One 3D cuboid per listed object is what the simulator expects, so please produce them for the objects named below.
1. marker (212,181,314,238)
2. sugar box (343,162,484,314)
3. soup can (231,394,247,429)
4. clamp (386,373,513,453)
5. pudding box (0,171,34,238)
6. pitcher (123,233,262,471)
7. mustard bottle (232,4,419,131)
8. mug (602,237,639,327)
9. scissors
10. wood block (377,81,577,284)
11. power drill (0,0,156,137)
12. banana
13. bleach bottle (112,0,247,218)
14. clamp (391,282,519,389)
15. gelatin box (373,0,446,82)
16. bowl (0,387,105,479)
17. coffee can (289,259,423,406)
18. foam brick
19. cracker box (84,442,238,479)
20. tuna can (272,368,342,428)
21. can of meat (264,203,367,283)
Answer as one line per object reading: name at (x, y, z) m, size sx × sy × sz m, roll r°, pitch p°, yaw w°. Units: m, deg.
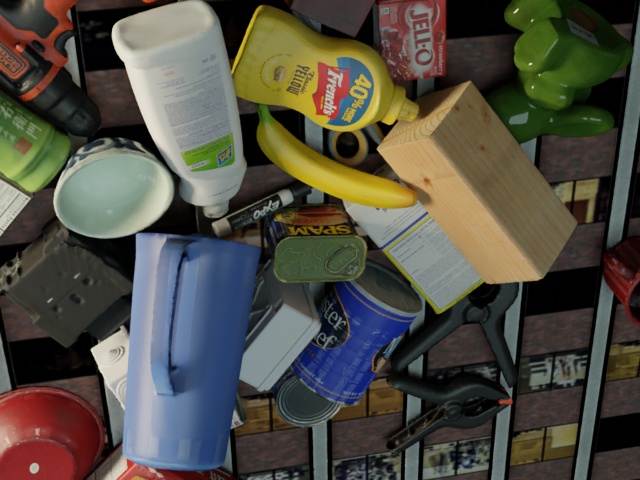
marker at (-0.061, -0.036, 1.166) m, size 0.121 × 0.020 × 0.020 m, roll -27°, pitch 123°, yaw -14°
sugar box at (0.115, -0.007, 1.210) m, size 0.093 × 0.048 × 0.176 m, roll -38°, pitch 108°, yaw 9°
soup can at (-0.146, 0.207, 1.272) m, size 0.102 × 0.068 × 0.068 m, roll -24°, pitch 122°, yaw 0°
clamp at (0.159, 0.204, 1.361) m, size 0.171 × 0.039 × 0.120 m, roll -16°, pitch 127°, yaw -7°
pudding box at (-0.363, -0.048, 1.092) m, size 0.113 × 0.039 × 0.090 m, roll 34°, pitch 106°, yaw -30°
pitcher at (-0.142, 0.113, 1.112) m, size 0.149 × 0.145 × 0.243 m, roll 10°, pitch 83°, yaw -37°
mustard bottle at (0.011, -0.161, 1.083) m, size 0.191 × 0.058 × 0.096 m, roll 19°, pitch 123°, yaw -11°
mug at (0.388, 0.044, 1.297) m, size 0.117 × 0.081 × 0.093 m, roll 24°, pitch 112°, yaw -24°
scissors at (0.011, -0.151, 1.133) m, size 0.201 × 0.016 × 0.096 m, roll 38°, pitch 106°, yaw -27°
wood block at (0.170, -0.056, 1.144) m, size 0.206 × 0.091 × 0.090 m, roll 49°, pitch 61°, yaw -21°
power drill at (-0.231, -0.207, 1.019) m, size 0.188 × 0.057 × 0.184 m, roll -40°, pitch 123°, yaw 10°
banana at (0.008, -0.076, 1.138) m, size 0.197 × 0.070 × 0.037 m, roll 29°, pitch 70°, yaw -8°
bleach bottle at (-0.131, -0.114, 1.069) m, size 0.102 × 0.068 × 0.251 m, roll -19°, pitch 139°, yaw -11°
clamp at (0.196, 0.090, 1.302) m, size 0.164 × 0.036 × 0.210 m, roll 15°, pitch 113°, yaw -14°
gelatin box at (0.093, -0.211, 1.109) m, size 0.073 × 0.030 × 0.089 m, roll -8°, pitch 121°, yaw -9°
bowl at (-0.335, 0.254, 1.262) m, size 0.162 × 0.055 × 0.162 m, roll -6°, pitch 120°, yaw -10°
coffee can at (0.039, 0.106, 1.237) m, size 0.102 × 0.103 × 0.140 m, roll 22°, pitch 112°, yaw -24°
foam brick at (0.009, -0.244, 1.058) m, size 0.078 × 0.051 × 0.053 m, roll 20°, pitch 114°, yaw -23°
cracker box at (-0.226, 0.352, 1.334) m, size 0.164 × 0.072 × 0.214 m, roll 37°, pitch 106°, yaw -28°
tuna can at (-0.015, 0.186, 1.311) m, size 0.086 × 0.034 × 0.086 m, roll -6°, pitch 121°, yaw -10°
can of meat at (-0.008, 0.001, 1.177) m, size 0.102 × 0.084 × 0.057 m, roll -2°, pitch 119°, yaw -12°
